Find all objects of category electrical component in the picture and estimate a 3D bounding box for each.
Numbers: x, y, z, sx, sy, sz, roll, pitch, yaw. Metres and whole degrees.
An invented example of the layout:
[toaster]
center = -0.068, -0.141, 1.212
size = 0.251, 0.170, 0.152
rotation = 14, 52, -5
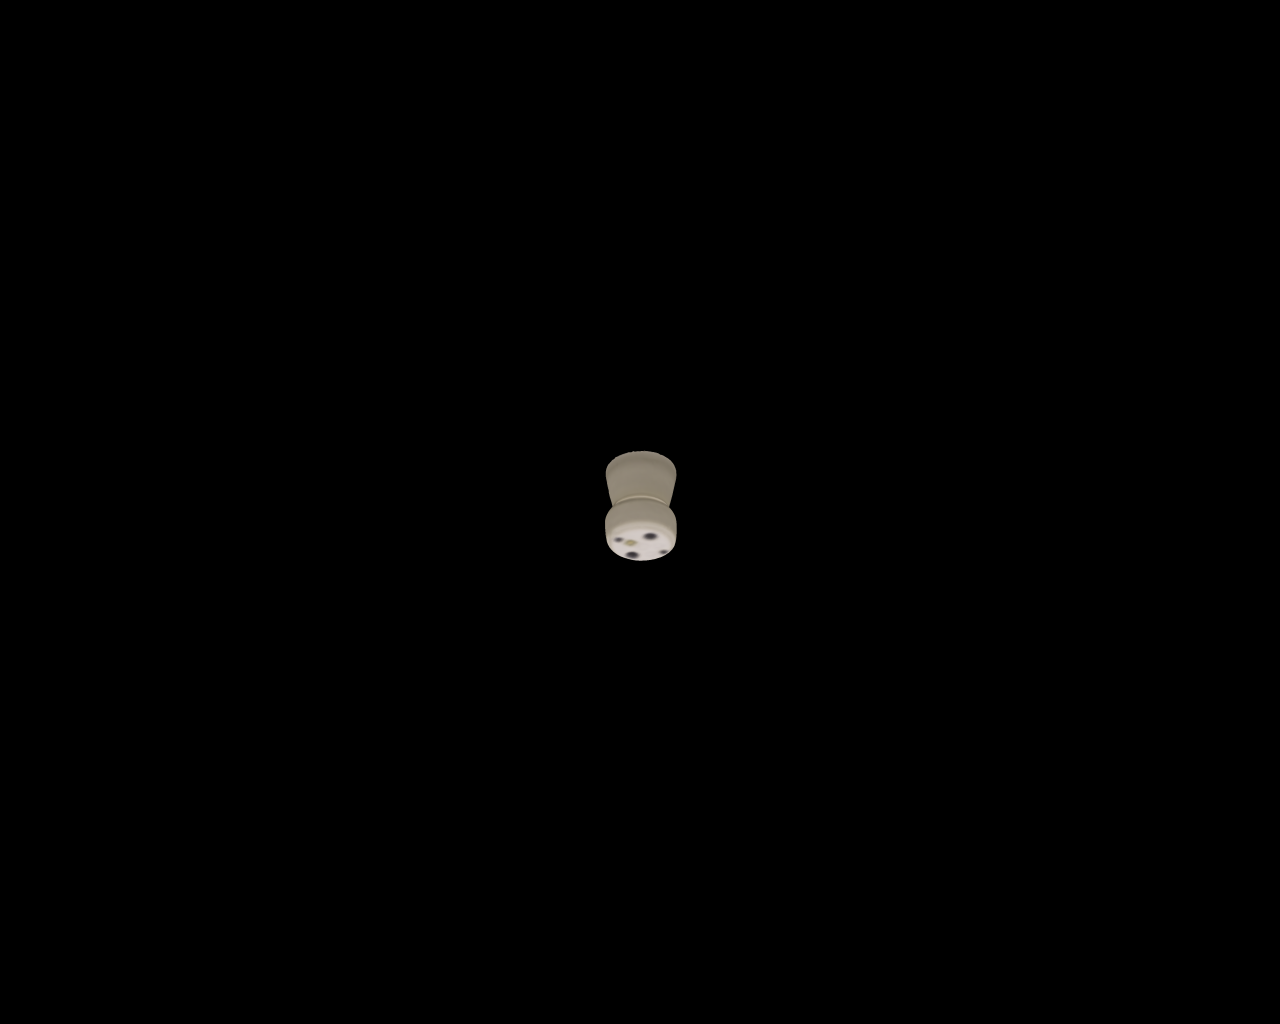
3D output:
[electrical component]
center = 0.001, -0.003, 0.650
size = 0.045, 0.055, 0.044
rotation = 0, -34, 0
